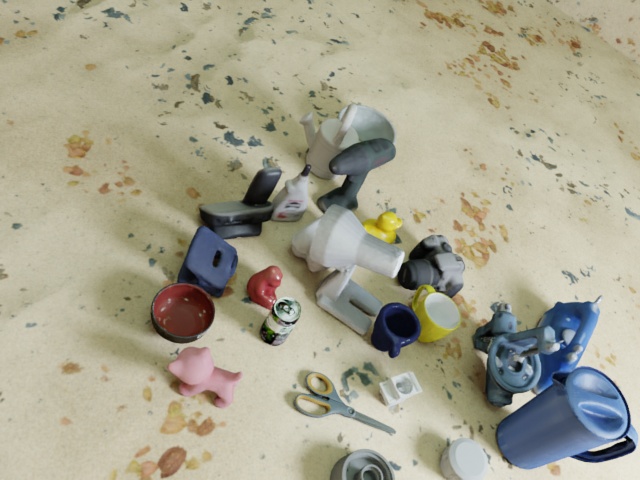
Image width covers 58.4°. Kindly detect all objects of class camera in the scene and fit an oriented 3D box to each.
[{"bbox_3d":[0.245,0.057,1.294,0.137,0.100,0.143,-3,56,-26],"label":"camera"}]

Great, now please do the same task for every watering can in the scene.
[{"bbox_3d":[0.034,-0.245,1.366,0.173,0.194,0.101,8,52,-19],"label":"watering can"}]

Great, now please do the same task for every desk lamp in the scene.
[{"bbox_3d":[0.065,0.053,1.141,0.203,0.213,0.118,34,49,3],"label":"desk lamp"}]

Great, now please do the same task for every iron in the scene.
[{"bbox_3d":[0.559,0.228,1.278,0.118,0.141,0.259,37,49,6],"label":"iron"}]

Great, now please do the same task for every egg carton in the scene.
[{"bbox_3d":[0.011,0.004,1.250,0.107,0.069,0.151,43,50,11],"label":"egg carton"}]

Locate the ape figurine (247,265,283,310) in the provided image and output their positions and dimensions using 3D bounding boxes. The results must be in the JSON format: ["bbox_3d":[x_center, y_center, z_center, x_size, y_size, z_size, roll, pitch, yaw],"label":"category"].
[{"bbox_3d":[-0.100,0.085,1.123,0.076,0.092,0.078,37,49,6],"label":"ape figurine"}]

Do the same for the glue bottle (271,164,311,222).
[{"bbox_3d":[-0.053,-0.103,1.234,0.078,0.173,0.037,-3,56,-26],"label":"glue bottle"}]

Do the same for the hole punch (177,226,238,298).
[{"bbox_3d":[-0.211,0.040,1.108,0.101,0.091,0.108,20,49,-9],"label":"hole punch"}]

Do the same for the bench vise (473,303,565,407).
[{"bbox_3d":[0.392,0.209,1.166,0.122,0.219,0.207,1,55,-23],"label":"bench vise"}]

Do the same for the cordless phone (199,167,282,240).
[{"bbox_3d":[-0.159,-0.088,1.167,0.148,0.185,0.094,-13,61,-31],"label":"cordless phone"}]

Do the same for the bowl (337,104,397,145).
[{"bbox_3d":[0.113,-0.274,1.503,0.168,0.074,0.167,12,51,-15],"label":"bowl"}]

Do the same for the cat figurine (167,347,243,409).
[{"bbox_3d":[-0.191,0.221,0.962,0.128,0.117,0.067,18,50,-11],"label":"cat figurine"}]

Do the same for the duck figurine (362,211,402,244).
[{"bbox_3d":[0.141,-0.032,1.325,0.105,0.086,0.077,1,55,-24],"label":"duck figurine"}]

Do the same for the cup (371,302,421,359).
[{"bbox_3d":[0.141,0.196,1.146,0.092,0.095,0.118,21,49,-9],"label":"cup"}]

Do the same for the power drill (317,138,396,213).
[{"bbox_3d":[0.072,-0.142,1.296,0.075,0.208,0.230,45,50,13],"label":"power drill"}]
